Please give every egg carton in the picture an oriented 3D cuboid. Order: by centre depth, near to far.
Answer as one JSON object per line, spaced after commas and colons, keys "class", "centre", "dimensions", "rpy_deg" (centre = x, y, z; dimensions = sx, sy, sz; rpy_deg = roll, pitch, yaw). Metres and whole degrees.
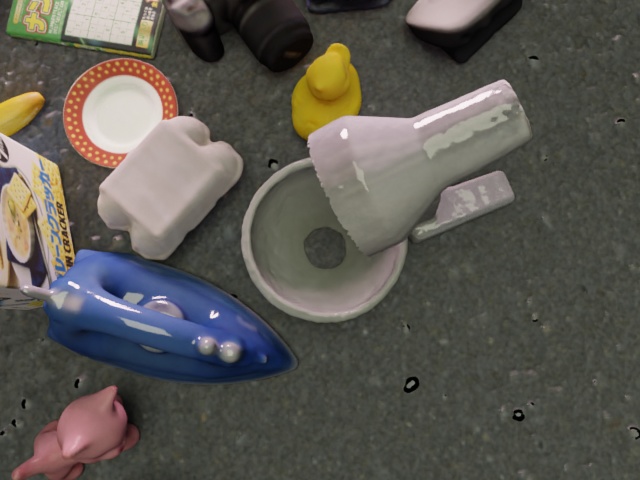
{"class": "egg carton", "centre": [-0.160, -0.058, 0.613], "dimensions": [0.107, 0.069, 0.150], "rpy_deg": [39, 84, 7]}

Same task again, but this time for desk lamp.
{"class": "desk lamp", "centre": [0.097, -0.066, 0.535], "dimensions": [0.203, 0.213, 0.118], "rpy_deg": [-23, 81, -2]}

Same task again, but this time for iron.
{"class": "iron", "centre": [-0.148, 0.085, 0.555], "dimensions": [0.258, 0.141, 0.119], "rpy_deg": [16, 82, 4]}

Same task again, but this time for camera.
{"class": "camera", "centre": [-0.082, -0.250, 0.624], "dimensions": [0.143, 0.101, 0.137], "rpy_deg": [-34, 82, -3]}

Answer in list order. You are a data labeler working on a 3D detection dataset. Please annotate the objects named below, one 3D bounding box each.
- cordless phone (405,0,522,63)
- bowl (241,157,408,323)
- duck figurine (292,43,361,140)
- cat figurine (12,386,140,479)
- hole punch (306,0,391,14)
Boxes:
{"class": "cordless phone", "centre": [0.166, -0.280, 0.579], "dimensions": [0.094, 0.185, 0.147], "rpy_deg": [41, 85, 7]}
{"class": "bowl", "centre": [0.005, 0.002, 0.597], "dimensions": [0.167, 0.075, 0.167], "rpy_deg": [0, 82, 2]}
{"class": "duck figurine", "centre": [0.006, -0.161, 0.616], "dimensions": [0.077, 0.086, 0.105], "rpy_deg": [22, 83, 5]}
{"class": "cat figurine", "centre": [-0.233, 0.192, 0.554], "dimensions": [0.128, 0.118, 0.067], "rpy_deg": [-31, 82, -3]}
{"class": "hole punch", "centre": [0.030, -0.317, 0.636], "dimensions": [0.108, 0.091, 0.101], "rpy_deg": [-6, 81, 1]}
